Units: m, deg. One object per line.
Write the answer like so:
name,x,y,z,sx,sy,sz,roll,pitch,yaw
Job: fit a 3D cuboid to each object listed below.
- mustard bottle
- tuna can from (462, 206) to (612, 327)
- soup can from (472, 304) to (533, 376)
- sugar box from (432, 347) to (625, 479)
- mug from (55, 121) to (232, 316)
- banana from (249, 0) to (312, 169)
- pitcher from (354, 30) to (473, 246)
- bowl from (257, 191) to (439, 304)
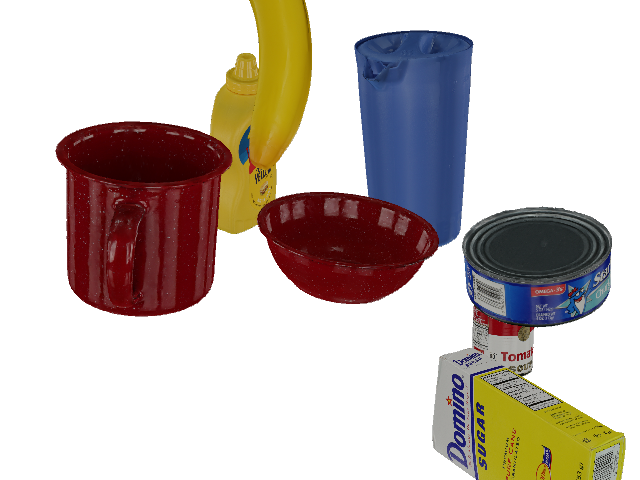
mustard bottle,-0.080,-0.108,1.125,0.058,0.192,0.096,21,39,22
tuna can,0.128,0.015,0.629,0.086,0.034,0.086,-7,29,4
soup can,0.204,0.095,1.191,0.068,0.102,0.068,-1,14,0
sugar box,0.162,0.164,0.863,0.048,0.093,0.176,-11,23,-34
mug,-0.097,-0.006,0.574,0.093,0.081,0.117,5,25,-4
banana,-0.041,-0.148,0.748,0.070,0.198,0.037,-19,-12,8
pitcher,0.117,-0.120,1.249,0.149,0.243,0.145,-5,25,-5
bowl,0.022,0.012,0.945,0.162,0.055,0.162,6,23,-3
